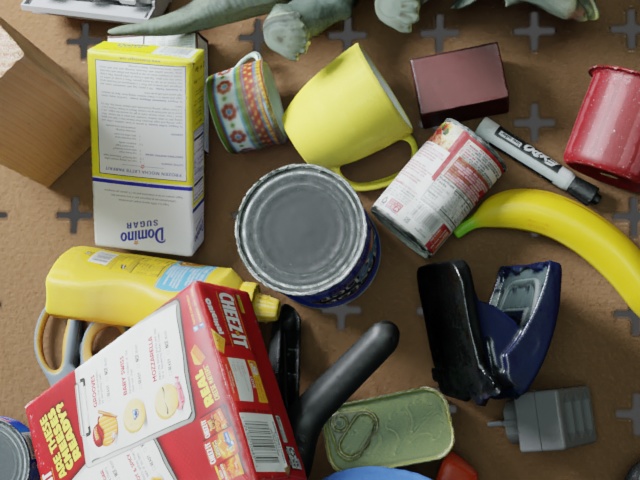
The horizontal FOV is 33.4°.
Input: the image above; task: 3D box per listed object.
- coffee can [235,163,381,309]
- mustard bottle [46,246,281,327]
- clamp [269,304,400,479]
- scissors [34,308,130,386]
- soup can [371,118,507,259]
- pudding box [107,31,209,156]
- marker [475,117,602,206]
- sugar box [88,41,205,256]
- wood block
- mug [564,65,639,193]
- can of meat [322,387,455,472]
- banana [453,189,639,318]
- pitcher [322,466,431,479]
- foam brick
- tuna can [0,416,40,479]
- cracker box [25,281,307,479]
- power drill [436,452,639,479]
[{"bbox_3d":[-0.006,0.001,0.877,0.103,0.140,0.103,-1,82,8],"label":"coffee can"},{"bbox_3d":[-0.128,0.047,0.912,0.192,0.096,0.058,7,104,8],"label":"mustard bottle"},{"bbox_3d":[-0.030,0.143,0.852,0.036,0.165,0.210,32,82,-27],"label":"clamp"},{"bbox_3d":[-0.209,0.149,0.941,0.096,0.016,0.202,-8,75,3],"label":"scissors"},{"bbox_3d":[0.100,-0.043,0.903,0.068,0.068,0.102,40,88,11],"label":"soup can"},{"bbox_3d":[-0.148,-0.131,0.969,0.090,0.039,0.113,-2,84,8],"label":"pudding box"},{"bbox_3d":[0.188,-0.066,0.919,0.121,0.020,0.020,34,88,11],"label":"marker"},{"bbox_3d":[-0.148,-0.078,0.921,0.093,0.048,0.176,7,115,9],"label":"sugar box"},{"bbox_3d":[-0.266,-0.124,0.900,0.091,0.206,0.090,-45,79,0],"label":"wood block"},{"bbox_3d":[0.262,-0.085,0.884,0.117,0.093,0.081,21,91,-26],"label":"mug"},{"bbox_3d":[0.059,0.156,0.874,0.102,0.084,0.057,-13,81,6],"label":"can of meat"},{"bbox_3d":[0.215,0.005,0.900,0.198,0.037,0.070,26,108,13],"label":"banana"},{"bbox_3d":[0.030,0.300,0.801,0.149,0.145,0.243,-4,102,-27],"label":"pitcher"},{"bbox_3d":[0.121,-0.133,0.922,0.078,0.053,0.051,-10,80,6],"label":"foam brick"},{"bbox_3d":[-0.291,0.199,0.946,0.086,0.033,0.086,-1,82,8],"label":"tuna can"},{"bbox_3d":[-0.124,0.156,0.826,0.214,0.072,0.164,-36,59,28],"label":"cracker box"},{"bbox_3d":[0.177,0.239,0.859,0.188,0.057,0.184,20,85,11],"label":"power drill"}]
